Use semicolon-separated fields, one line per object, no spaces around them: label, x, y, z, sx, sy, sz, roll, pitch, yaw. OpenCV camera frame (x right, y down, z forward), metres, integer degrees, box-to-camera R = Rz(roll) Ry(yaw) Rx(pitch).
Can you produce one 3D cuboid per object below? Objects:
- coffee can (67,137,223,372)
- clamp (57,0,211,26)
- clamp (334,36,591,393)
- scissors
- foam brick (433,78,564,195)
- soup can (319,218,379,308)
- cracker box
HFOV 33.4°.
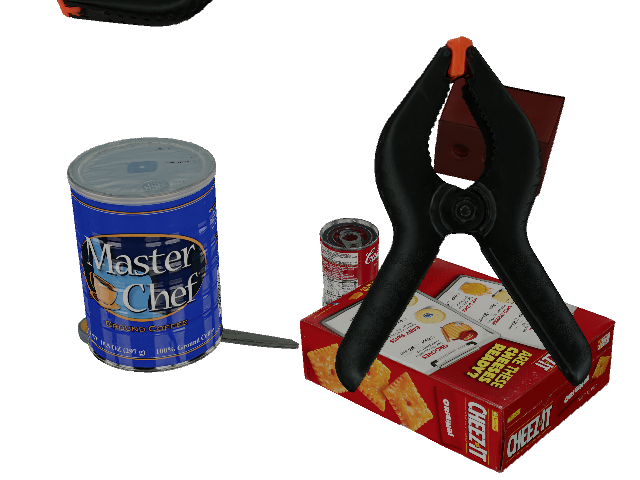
coffee can;-0.124;0.009;0.774;0.103;0.140;0.103;0;28;0
clamp;-0.072;-0.192;0.708;0.210;0.164;0.036;-32;-16;-9
clamp;0.056;-0.006;0.505;0.120;0.171;0.039;-10;-3;-8
scissors;-0.125;0.074;1.007;0.201;0.016;0.096;-1;33;-8
foam brick;0.124;-0.073;0.744;0.078;0.051;0.053;13;-41;12
soup can;0.034;0.035;1.241;0.068;0.102;0.068;-1;31;0
cracker box;0.114;0.095;0.912;0.214;0.072;0.163;21;36;40
